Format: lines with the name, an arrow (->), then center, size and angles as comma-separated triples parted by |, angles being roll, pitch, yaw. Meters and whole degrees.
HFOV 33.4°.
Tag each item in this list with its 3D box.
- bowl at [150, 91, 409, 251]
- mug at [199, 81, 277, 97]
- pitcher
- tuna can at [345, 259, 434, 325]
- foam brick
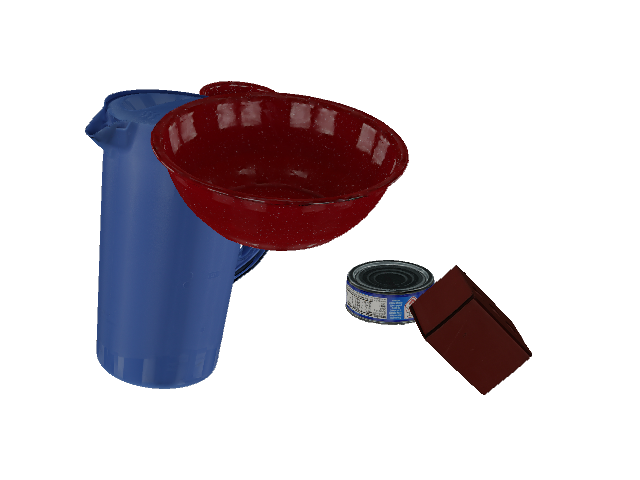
bowl -> -0.027, -0.039, 0.679 | 0.162, 0.055, 0.162 | 4, 29, -3
mug -> -0.090, -0.132, 1.221 | 0.093, 0.081, 0.117 | 13, 27, 11
pitcher -> -0.119, -0.002, 0.919 | 0.149, 0.243, 0.145 | 12, 20, 7
tuna can -> 0.067, 0.049, 1.028 | 0.086, 0.034, 0.086 | 0, 20, 0
foam brick -> 0.116, 0.070, 0.825 | 0.078, 0.051, 0.053 | 44, 11, -25
